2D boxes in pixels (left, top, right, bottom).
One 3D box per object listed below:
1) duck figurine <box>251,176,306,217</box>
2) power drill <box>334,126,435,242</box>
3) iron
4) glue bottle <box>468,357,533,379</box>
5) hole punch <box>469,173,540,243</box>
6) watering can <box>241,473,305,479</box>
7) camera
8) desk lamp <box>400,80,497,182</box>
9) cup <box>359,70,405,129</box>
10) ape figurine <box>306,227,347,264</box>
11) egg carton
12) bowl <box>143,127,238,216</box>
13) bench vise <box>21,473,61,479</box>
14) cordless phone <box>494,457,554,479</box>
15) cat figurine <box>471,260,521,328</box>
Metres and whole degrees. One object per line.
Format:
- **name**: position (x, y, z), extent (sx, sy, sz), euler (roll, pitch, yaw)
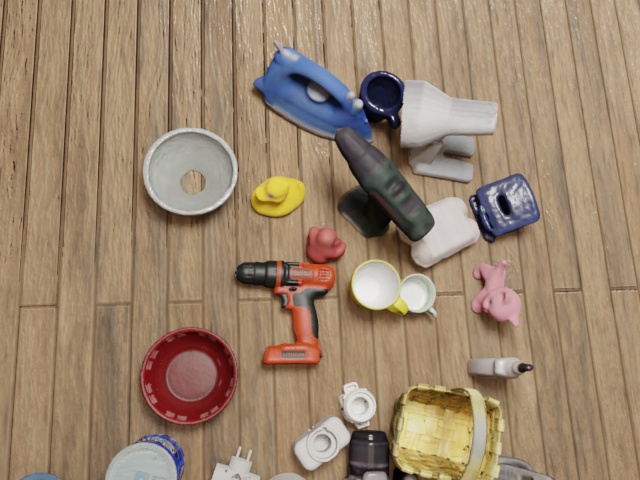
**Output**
- **duck figurine**: position (-0.076, -0.090, 1.064), extent (0.105, 0.086, 0.077), euler (-15, 80, -11)
- **power drill**: position (0.097, -0.082, 1.025), extent (0.229, 0.208, 0.076), euler (44, 75, 3)
- **iron**: position (0.005, -0.282, 1.092), extent (0.258, 0.141, 0.119), euler (31, 75, -1)
- **glue bottle**: position (0.326, 0.225, 1.008), extent (0.078, 0.173, 0.037), euler (4, 77, -7)
- **hole punch**: position (0.360, -0.063, 1.121), extent (0.101, 0.091, 0.108), euler (-18, 80, -12)
- **watering can**: position (-0.053, 0.431, 0.893), extent (0.173, 0.194, 0.101), euler (10, 76, -6)
- **camera**: position (0.101, 0.397, 0.972), extent (0.143, 0.100, 0.137), euler (3, 77, -8)
- **desk lamp**: position (0.227, -0.205, 1.070), extent (0.203, 0.213, 0.118), euler (9, 76, -6)
- **cup**: position (0.121, -0.260, 1.129), extent (0.092, 0.095, 0.118), euler (-22, 81, -13)
- **ape figurine**: position (0.010, 0.004, 1.053), extent (0.076, 0.092, 0.078), euler (-39, 85, -15)
- **egg carton**: position (0.227, -0.018, 1.102), extent (0.150, 0.069, 0.107), euler (-27, 82, -13)
- **bowl**: position (-0.234, -0.117, 1.052), extent (0.167, 0.074, 0.167), euler (2, 77, -8)
- **bench vise**: position (-0.381, 0.402, 0.837), extent (0.207, 0.219, 0.121), euler (-6, 78, -10)
- **cordless phone**: position (0.333, 0.444, 0.953), extent (0.094, 0.185, 0.147), euler (1, 77, -8)
- **cat figurine**: position (0.335, 0.099, 1.067), extent (0.067, 0.117, 0.128), euler (7, 76, -7)
